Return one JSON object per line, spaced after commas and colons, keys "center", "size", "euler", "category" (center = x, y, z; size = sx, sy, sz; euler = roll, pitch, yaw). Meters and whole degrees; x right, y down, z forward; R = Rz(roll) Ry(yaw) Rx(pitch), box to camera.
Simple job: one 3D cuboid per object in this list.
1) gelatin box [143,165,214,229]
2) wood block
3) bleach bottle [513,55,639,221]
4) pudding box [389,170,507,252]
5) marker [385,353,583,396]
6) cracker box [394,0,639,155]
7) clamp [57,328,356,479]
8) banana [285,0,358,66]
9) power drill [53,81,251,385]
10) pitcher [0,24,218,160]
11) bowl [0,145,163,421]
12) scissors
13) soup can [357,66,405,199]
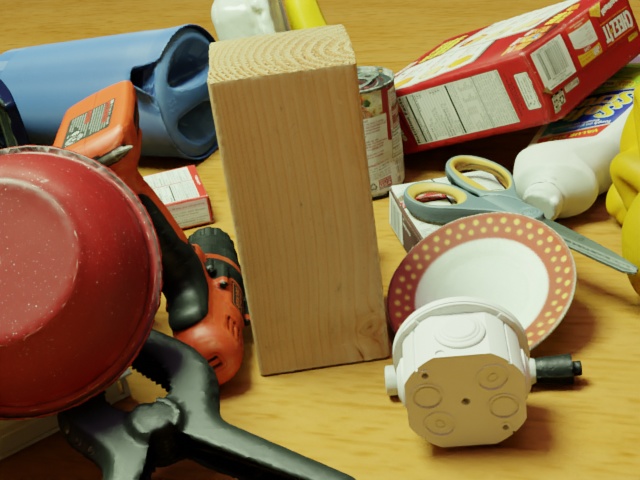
{"center": [-0.146, -0.032, 0.953], "size": [0.089, 0.030, 0.073], "euler": [-14, 28, -10], "category": "gelatin box"}
{"center": [-0.012, -0.026, 0.705], "size": [0.091, 0.206, 0.090], "euler": [-9, 27, 0], "category": "wood block"}
{"center": [0.237, -0.083, 0.904], "size": [0.103, 0.068, 0.250], "euler": [4, 31, 33], "category": "bleach bottle"}
{"center": [0.109, -0.013, 0.831], "size": [0.090, 0.039, 0.113], "euler": [-10, 29, -8], "category": "pudding box"}
{"center": [0.101, 0.083, 0.664], "size": [0.121, 0.020, 0.020], "euler": [-5, 27, 8], "category": "marker"}
{"center": [0.157, -0.146, 0.965], "size": [0.163, 0.072, 0.214], "euler": [-37, 17, -36], "category": "cracker box"}
{"center": [-0.080, 0.111, 0.605], "size": [0.164, 0.036, 0.210], "euler": [-14, 43, -17], "category": "clamp"}
{"center": [0.025, -0.189, 1.099], "size": [0.069, 0.198, 0.037], "euler": [-49, 5, 2], "category": "banana"}
{"center": [-0.108, -0.013, 0.736], "size": [0.057, 0.187, 0.184], "euler": [-27, 26, 6], "category": "power drill"}
{"center": [-0.219, -0.148, 1.114], "size": [0.243, 0.149, 0.144], "euler": [2, 44, 27], "category": "pitcher"}
{"center": [-0.171, 0.017, 0.590], "size": [0.162, 0.162, 0.055], "euler": [-8, -13, 1], "category": "bowl"}
{"center": [0.130, -0.012, 0.769], "size": [0.096, 0.016, 0.202], "euler": [-16, 32, -13], "category": "scissors"}
{"center": [0.037, -0.094, 0.939], "size": [0.068, 0.102, 0.068], "euler": [-7, 27, 3], "category": "soup can"}
